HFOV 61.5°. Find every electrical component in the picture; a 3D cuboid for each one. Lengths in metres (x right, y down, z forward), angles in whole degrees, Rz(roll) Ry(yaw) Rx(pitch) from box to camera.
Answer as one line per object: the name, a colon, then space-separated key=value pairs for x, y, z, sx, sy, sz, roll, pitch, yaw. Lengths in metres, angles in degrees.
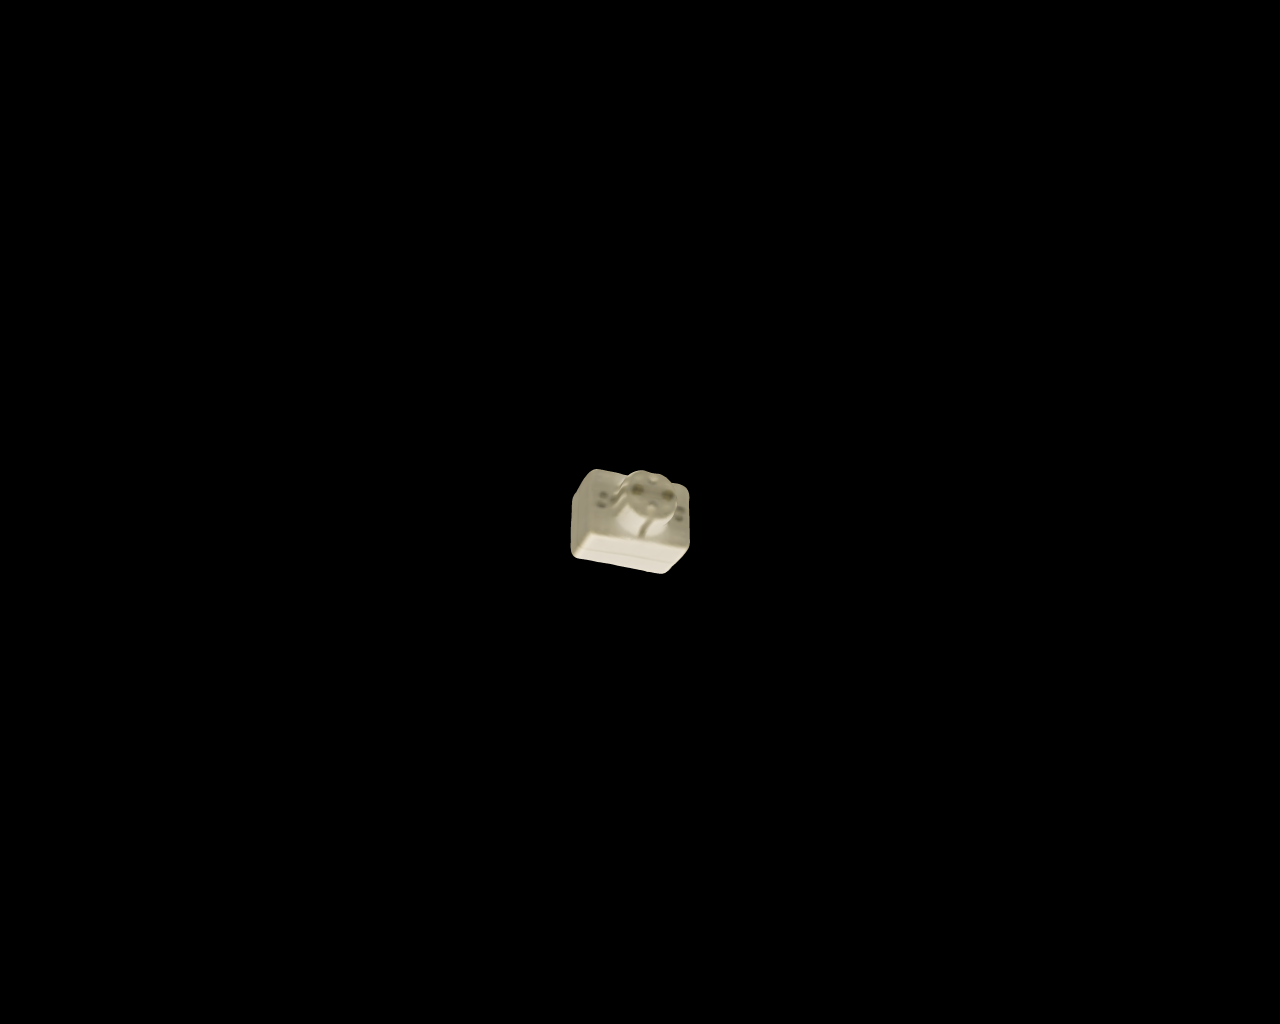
electrical component: x=0.001 y=-0.003 z=0.650 sx=0.066 sy=0.047 sz=0.076 roll=11 pitch=-32 yaw=-18
